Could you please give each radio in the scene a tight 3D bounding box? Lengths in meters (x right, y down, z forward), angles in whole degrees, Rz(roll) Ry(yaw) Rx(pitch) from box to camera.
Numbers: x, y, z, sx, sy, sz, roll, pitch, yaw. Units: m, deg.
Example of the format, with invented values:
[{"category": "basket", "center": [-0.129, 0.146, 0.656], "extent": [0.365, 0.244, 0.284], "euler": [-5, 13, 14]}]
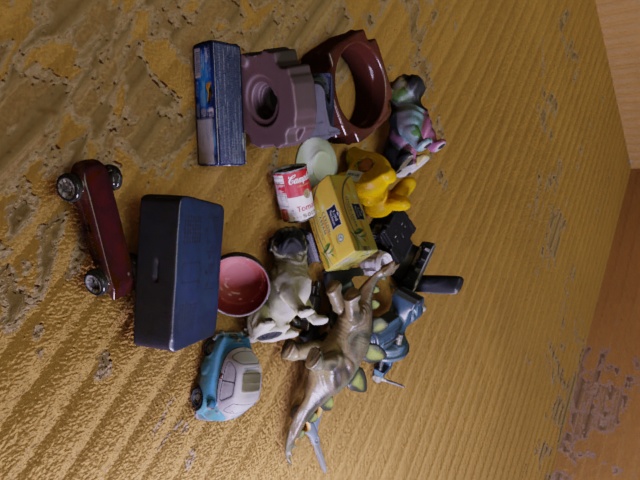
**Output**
[{"category": "radio", "center": [-0.216, 0.047, 0.837], "extent": [0.131, 0.073, 0.229], "euler": [-1, 97, -70]}]

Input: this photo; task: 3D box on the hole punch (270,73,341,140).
[{"category": "hole punch", "center": [-0.030, -0.253, 1.010], "extent": [0.092, 0.142, 0.115], "euler": [-74, 161, -53]}]

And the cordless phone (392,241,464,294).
[{"category": "cordless phone", "center": [0.284, 0.072, 1.344], "extent": [0.088, 0.184, 0.146], "euler": [51, 57, -32]}]

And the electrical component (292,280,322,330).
[{"category": "electrical component", "center": [-0.028, 0.134, 1.108], "extent": [0.078, 0.045, 0.102], "euler": [6, 92, -77]}]

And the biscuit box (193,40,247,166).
[{"category": "biscuit box", "center": [-0.168, -0.226, 0.901], "extent": [0.063, 0.059, 0.202], "euler": [-8, 100, -46]}]

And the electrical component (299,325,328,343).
[{"category": "electrical component", "center": [-0.017, 0.214, 1.140], "extent": [0.094, 0.021, 0.063], "euler": [-44, 125, -39]}]

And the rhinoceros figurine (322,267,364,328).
[{"category": "rhinoceros figurine", "center": [0.055, 0.144, 1.176], "extent": [0.112, 0.073, 0.190], "euler": [-28, 114, -45]}]

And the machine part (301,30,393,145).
[{"category": "machine part", "center": [0.055, -0.317, 1.126], "extent": [0.201, 0.087, 0.200], "euler": [-47, 126, -37]}]

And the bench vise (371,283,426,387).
[{"category": "bench vise", "center": [0.170, 0.236, 1.289], "extent": [0.223, 0.129, 0.240], "euler": [-37, 141, -51]}]

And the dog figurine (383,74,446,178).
[{"category": "dog figurine", "center": [0.192, -0.281, 1.278], "extent": [0.108, 0.191, 0.219], "euler": [-8, 65, -45]}]

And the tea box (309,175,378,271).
[{"category": "tea box", "center": [0.037, -0.033, 1.067], "extent": [0.068, 0.098, 0.169], "euler": [0, 63, -39]}]

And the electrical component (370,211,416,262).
[{"category": "electrical component", "center": [0.178, -0.013, 1.312], "extent": [0.134, 0.058, 0.115], "euler": [51, 59, -37]}]

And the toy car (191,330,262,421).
[{"category": "toy car", "center": [-0.149, 0.242, 0.936], "extent": [0.109, 0.103, 0.161], "euler": [16, 83, -49]}]

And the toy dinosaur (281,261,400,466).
[{"category": "toy dinosaur", "center": [0.029, 0.243, 1.078], "extent": [0.198, 0.105, 0.471], "euler": [35, 90, -39]}]

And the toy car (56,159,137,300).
[{"category": "toy car", "center": [-0.312, -0.014, 0.765], "extent": [0.089, 0.053, 0.202], "euler": [-42, 127, -62]}]

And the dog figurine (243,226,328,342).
[{"category": "dog figurine", "center": [-0.086, 0.083, 1.017], "extent": [0.121, 0.172, 0.191], "euler": [67, 4, -64]}]

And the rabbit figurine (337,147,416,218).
[{"category": "rabbit figurine", "center": [0.130, -0.114, 1.200], "extent": [0.173, 0.163, 0.122], "euler": [67, 34, -51]}]

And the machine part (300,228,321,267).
[{"category": "machine part", "center": [-0.002, -0.003, 1.126], "extent": [0.139, 0.039, 0.084], "euler": [-37, 115, -38]}]

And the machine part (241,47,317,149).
[{"category": "machine part", "center": [-0.082, -0.240, 0.919], "extent": [0.056, 0.180, 0.179], "euler": [-23, 110, -43]}]
